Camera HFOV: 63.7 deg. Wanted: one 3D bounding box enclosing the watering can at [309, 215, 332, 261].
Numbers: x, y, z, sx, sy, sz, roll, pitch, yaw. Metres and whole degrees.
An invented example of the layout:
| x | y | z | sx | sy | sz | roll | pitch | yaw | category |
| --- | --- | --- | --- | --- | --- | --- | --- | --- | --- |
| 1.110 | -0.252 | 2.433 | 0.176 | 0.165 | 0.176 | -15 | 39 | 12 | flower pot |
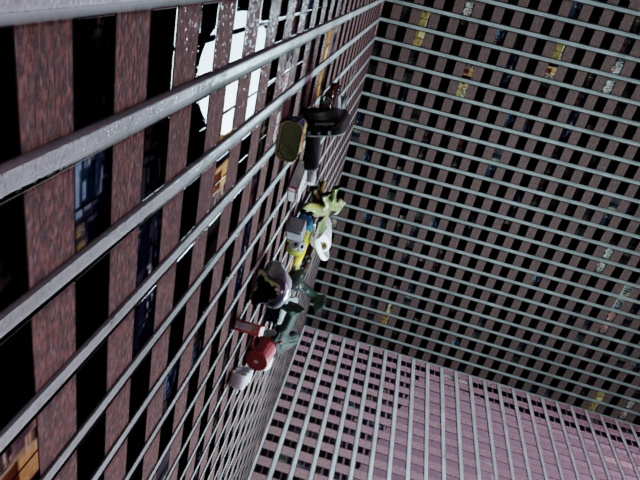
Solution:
| x | y | z | sx | sy | sz | roll | pitch | yaw | category |
| --- | --- | --- | --- | --- | --- | --- | --- | --- | --- |
| -0.009 | -0.057 | 2.419 | 0.340 | 0.104 | 0.230 | 68 | 17 | -46 | watering can |

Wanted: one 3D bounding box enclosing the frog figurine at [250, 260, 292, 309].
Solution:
| x | y | z | sx | sy | sz | roll | pitch | yaw | category |
| --- | --- | --- | --- | --- | --- | --- | --- | --- | --- |
| -0.129 | 0.127 | 1.549 | 0.161 | 0.122 | 0.136 | -33 | 121 | -66 | frog figurine |

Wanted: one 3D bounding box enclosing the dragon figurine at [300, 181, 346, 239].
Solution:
| x | y | z | sx | sy | sz | roll | pitch | yaw | category |
| --- | --- | --- | --- | --- | --- | --- | --- | --- | --- |
| 0.007 | -0.112 | 2.225 | 0.417 | 0.122 | 0.238 | -41 | 138 | -51 | dragon figurine |
